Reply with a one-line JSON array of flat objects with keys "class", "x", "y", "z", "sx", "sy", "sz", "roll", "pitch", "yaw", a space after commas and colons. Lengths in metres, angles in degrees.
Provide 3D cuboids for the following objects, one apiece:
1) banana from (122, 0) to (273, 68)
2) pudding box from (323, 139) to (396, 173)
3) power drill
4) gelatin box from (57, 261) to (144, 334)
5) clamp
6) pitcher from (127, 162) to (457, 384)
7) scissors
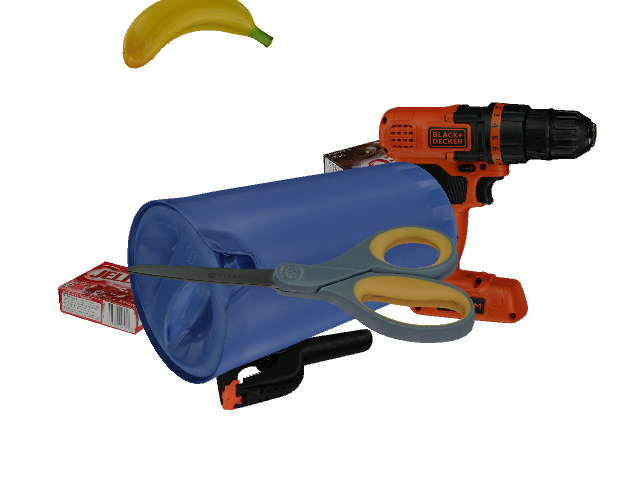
[{"class": "banana", "x": -0.125, "y": -0.205, "z": 1.015, "sx": 0.070, "sy": 0.037, "sz": 0.197, "roll": 45, "pitch": 39, "yaw": 19}, {"class": "pudding box", "x": 0.073, "y": -0.073, "z": 1.121, "sx": 0.113, "sy": 0.039, "sz": 0.090, "roll": -19, "pitch": 32, "yaw": -23}, {"class": "power drill", "x": 0.143, "y": -0.026, "z": 0.924, "sx": 0.185, "sy": 0.188, "sz": 0.057, "roll": 4, "pitch": 14, "yaw": 23}, {"class": "gelatin box", "x": -0.189, "y": 0.052, "z": 1.005, "sx": 0.089, "sy": 0.030, "sz": 0.073, "roll": 14, "pitch": 24, "yaw": 23}, {"class": "clamp", "x": -0.041, "y": 0.122, "z": 1.143, "sx": 0.165, "sy": 0.036, "sz": 0.209, "roll": 13, "pitch": 26, "yaw": 12}, {"class": "pitcher", "x": -0.021, "y": 0.014, "z": 0.824, "sx": 0.242, "sy": 0.145, "sz": 0.149, "roll": -15, "pitch": 41, "yaw": -36}, {"class": "scissors", "x": -0.004, "y": 0.012, "z": 0.633, "sx": 0.202, "sy": 0.016, "sz": 0.096, "roll": 14, "pitch": 43, "yaw": 12}]
